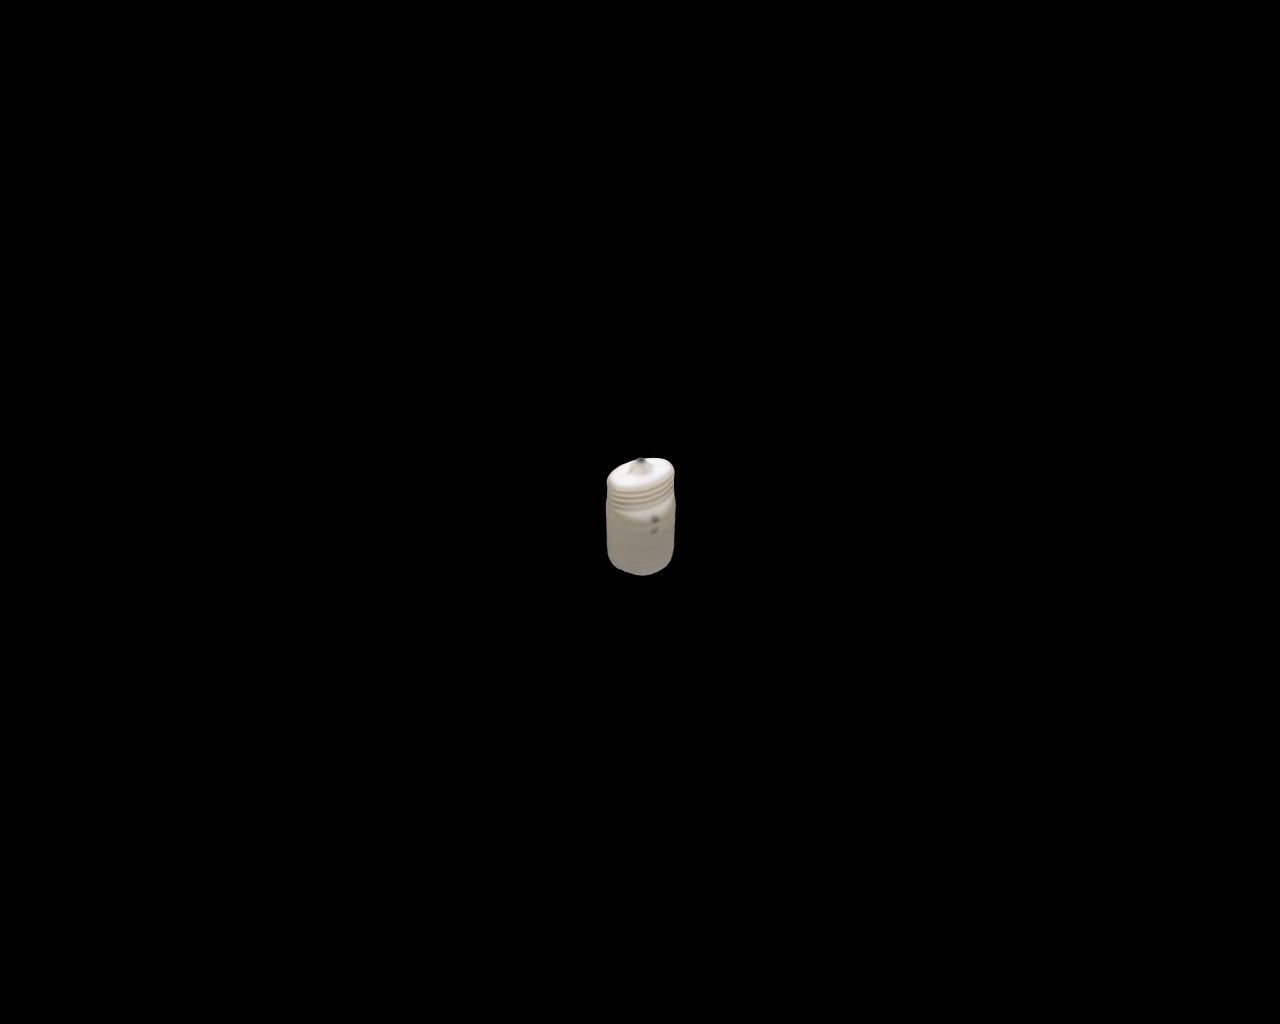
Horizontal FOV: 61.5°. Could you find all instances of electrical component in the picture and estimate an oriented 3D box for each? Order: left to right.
[{"bbox_3d":[0.001,-0.003,0.650,0.043,0.080,0.043,0,43,0],"label":"electrical component"}]
